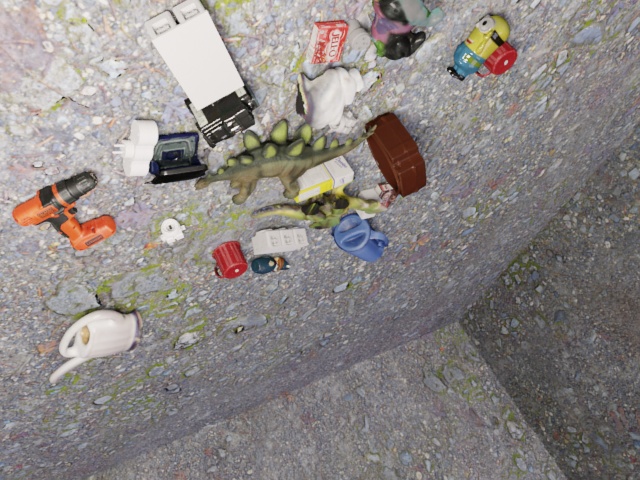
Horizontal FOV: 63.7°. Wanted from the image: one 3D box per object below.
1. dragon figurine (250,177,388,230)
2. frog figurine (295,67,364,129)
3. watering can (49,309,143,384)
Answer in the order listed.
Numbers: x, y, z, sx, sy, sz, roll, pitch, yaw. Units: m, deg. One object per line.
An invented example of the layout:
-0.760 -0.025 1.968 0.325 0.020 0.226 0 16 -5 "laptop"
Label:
0.005 -0.080 1.582 0.410 0.124 0.238 -12 155 -1 "dragon figurine"
0.031 -0.327 1.182 0.160 0.125 0.134 -11 128 -12 "frog figurine"
-0.665 0.310 1.535 0.224 0.106 0.341 0 138 -45 "watering can"
